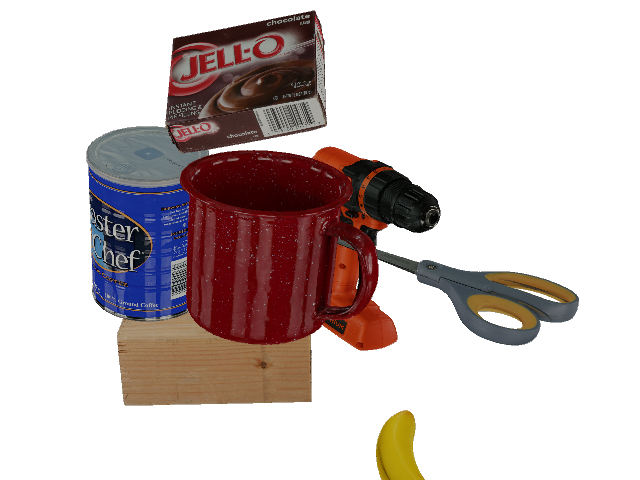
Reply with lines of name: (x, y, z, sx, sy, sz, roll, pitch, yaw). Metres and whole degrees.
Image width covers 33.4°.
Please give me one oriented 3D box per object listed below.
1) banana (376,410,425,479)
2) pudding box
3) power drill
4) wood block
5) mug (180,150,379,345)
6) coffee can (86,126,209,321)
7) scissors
banana: (0.089, 0.226, 1.037, 0.069, 0.037, 0.198, 9, 22, -21)
pudding box: (-0.053, -0.115, 0.771, 0.113, 0.090, 0.039, -8, -37, 8)
power drill: (0.049, 0.012, 1.079, 0.057, 0.188, 0.185, -8, 24, -32)
wood block: (-0.113, 0.123, 1.186, 0.206, 0.091, 0.090, -1, 23, 0)
mug: (-0.021, 0.007, 0.582, 0.117, 0.081, 0.093, 17, 27, 23)
coffee can: (-0.150, -0.015, 0.933, 0.103, 0.140, 0.103, 4, 31, -2)
scissors: (0.081, 0.033, 0.767, 0.202, 0.016, 0.096, 11, 27, 17)
